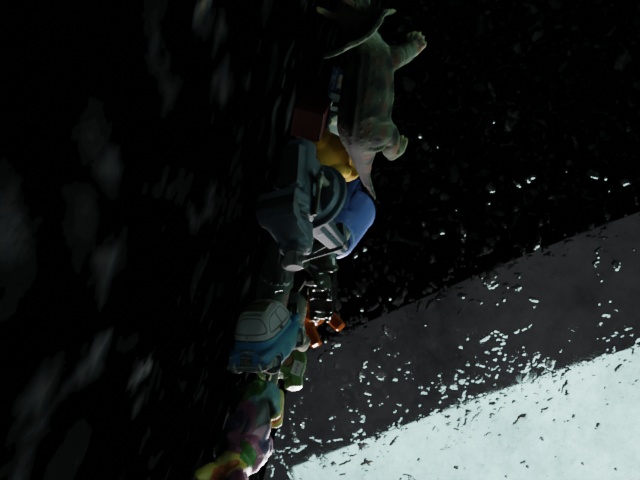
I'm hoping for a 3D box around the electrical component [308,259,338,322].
[{"bbox_3d":[0.009,0.107,1.260,0.134,0.058,0.114,-78,170,-48],"label":"electrical component"}]

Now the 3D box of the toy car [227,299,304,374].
[{"bbox_3d":[-0.097,0.152,0.895,0.161,0.109,0.102,-40,124,-64],"label":"toy car"}]

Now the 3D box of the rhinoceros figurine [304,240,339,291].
[{"bbox_3d":[-0.014,0.016,1.149,0.073,0.112,0.190,-22,94,-62],"label":"rhinoceros figurine"}]

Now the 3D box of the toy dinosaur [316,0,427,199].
[{"bbox_3d":[0.078,-0.235,0.916,0.192,0.131,0.404,-26,123,-46],"label":"toy dinosaur"}]

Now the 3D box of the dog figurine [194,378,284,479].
[{"bbox_3d":[-0.141,0.358,0.949,0.219,0.109,0.191,-19,125,-83],"label":"dog figurine"}]

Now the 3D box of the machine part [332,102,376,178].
[{"bbox_3d":[0.066,-0.222,1.170,0.179,0.056,0.179,-1,-92,63],"label":"machine part"}]

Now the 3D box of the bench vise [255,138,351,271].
[{"bbox_3d":[-0.007,-0.034,0.858,0.240,0.129,0.224,44,30,-53],"label":"bench vise"}]

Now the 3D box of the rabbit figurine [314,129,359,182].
[{"bbox_3d":[-0.003,-0.110,0.998,0.162,0.122,0.173,44,68,-82],"label":"rabbit figurine"}]

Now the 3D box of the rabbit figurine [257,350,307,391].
[{"bbox_3d":[-0.111,0.313,1.421,0.170,0.121,0.159,137,-34,-61],"label":"rabbit figurine"}]

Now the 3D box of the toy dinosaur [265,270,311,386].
[{"bbox_3d":[-0.082,0.190,1.225,0.198,0.105,0.471,73,23,-70],"label":"toy dinosaur"}]

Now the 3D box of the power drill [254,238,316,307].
[{"bbox_3d":[-0.064,0.046,1.018,0.207,0.086,0.231,-77,-179,-59],"label":"power drill"}]

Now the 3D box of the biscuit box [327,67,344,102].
[{"bbox_3d":[0.057,-0.362,1.327,0.202,0.059,0.062,-23,128,-86],"label":"biscuit box"}]

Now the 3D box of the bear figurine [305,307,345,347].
[{"bbox_3d":[-0.020,0.195,1.424,0.120,0.132,0.195,-35,161,-5],"label":"bear figurine"}]

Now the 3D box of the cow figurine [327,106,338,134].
[{"bbox_3d":[0.009,-0.196,1.116,0.068,0.098,0.167,46,-51,45],"label":"cow figurine"}]
